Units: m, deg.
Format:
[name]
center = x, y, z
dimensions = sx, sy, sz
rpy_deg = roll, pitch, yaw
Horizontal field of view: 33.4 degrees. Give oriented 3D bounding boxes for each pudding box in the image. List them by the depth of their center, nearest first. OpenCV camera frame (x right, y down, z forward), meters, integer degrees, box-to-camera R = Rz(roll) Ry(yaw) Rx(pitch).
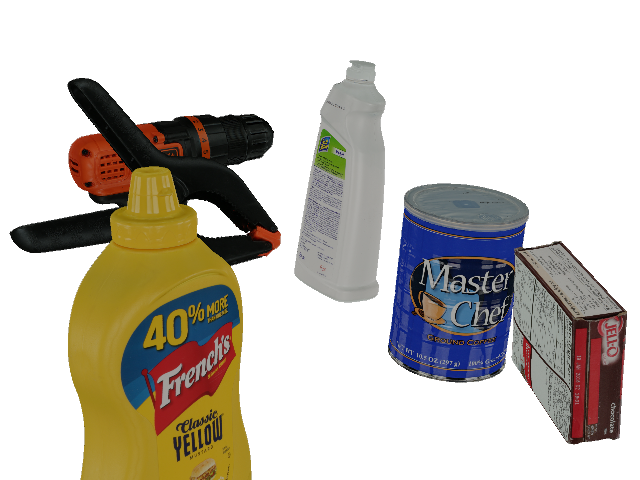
[pudding box]
center = 0.158, 0.063, 0.690
dimensions = 0.039, 0.090, 0.113
rpy_deg = -7, 24, -9

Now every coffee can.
[coffee can]
center = 0.114, 0.034, 0.899
dimensions = 0.103, 0.140, 0.103
rpy_deg = 4, 20, -2

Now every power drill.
[power drill]
center = -0.121, -0.014, 0.920
dimensions = 0.184, 0.188, 0.057
rpy_deg = -12, 21, -30

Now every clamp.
[clamp]
center = -0.107, -0.036, 0.703
dimensions = 0.171, 0.120, 0.039
rpy_deg = 13, -9, -18

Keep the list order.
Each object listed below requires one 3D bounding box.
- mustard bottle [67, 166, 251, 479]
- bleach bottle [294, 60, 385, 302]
[mustard bottle]
center = -0.078, 0.059, 0.524
dimensions = 0.058, 0.192, 0.096
rpy_deg = 12, 21, 39
[bleach bottle]
center = 0.032, -0.067, 1.159
dimensions = 0.067, 0.251, 0.103
rpy_deg = -7, 23, -39
